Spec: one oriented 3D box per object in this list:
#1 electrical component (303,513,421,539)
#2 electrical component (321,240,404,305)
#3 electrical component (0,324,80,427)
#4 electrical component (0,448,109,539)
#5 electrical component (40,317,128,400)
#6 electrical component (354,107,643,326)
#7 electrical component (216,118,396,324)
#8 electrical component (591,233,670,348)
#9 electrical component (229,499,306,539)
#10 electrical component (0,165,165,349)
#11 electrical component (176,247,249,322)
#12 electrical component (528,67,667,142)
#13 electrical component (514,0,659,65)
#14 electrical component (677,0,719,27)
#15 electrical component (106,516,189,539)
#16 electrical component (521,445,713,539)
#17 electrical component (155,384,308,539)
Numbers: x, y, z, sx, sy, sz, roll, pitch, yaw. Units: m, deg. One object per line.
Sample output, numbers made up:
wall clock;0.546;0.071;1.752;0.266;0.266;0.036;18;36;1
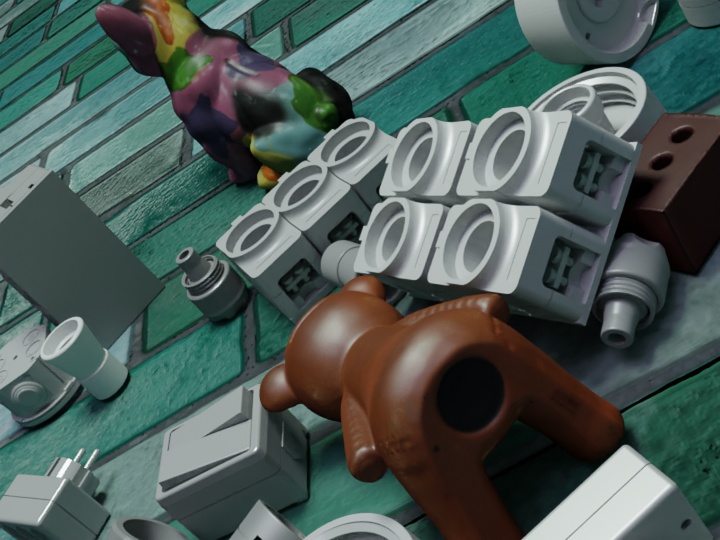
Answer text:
electrical component;-0.004;0.173;0.536;0.108;0.060;0.108;-27;34;20
electrical component;0.000;0.000;0.769;0.044;0.044;0.065;-47;28;-13
electrical component;-0.282;0.091;0.934;0.080;0.051;0.080;-27;34;20
electrical component;-0.215;0.162;0.780;0.066;0.047;0.076;-7;44;41
electrical component;-0.222;0.075;0.878;0.044;0.065;0.044;-27;33;20
electrical component;0.071;-0.035;0.655;0.186;0.060;0.105;8;77;62
electrical component;-0.031;-0.044;0.834;0.150;0.061;0.089;-44;32;-7
electrical component;0.147;0.014;0.596;0.043;0.043;0.062;-12;42;37
electrical component;-0.051;0.165;0.602;0.047;0.055;0.055;-49;33;-9
electrical component;-0.260;-0.008;0.941;0.089;0.150;0.062;-50;34;-16
electrical component;-0.122;0.008;0.862;0.043;0.062;0.043;-27;34;20
electrical component;0.148;-0.086;0.703;0.108;0.060;0.108;-27;34;20
electrical component;0.162;-0.203;0.797;0.108;0.108;0.060;-53;28;-21
electrical component;0.277;-0.227;0.735;0.138;0.073;0.052;-18;37;30
electrical component;-0.117;0.205;0.623;0.138;0.052;0.073;25;96;57
electrical component;0.118;0.134;0.471;0.083;0.047;0.076;-42;32;-4
electrical component;-0.088;0.124;0.683;0.096;0.061;0.061;-28;33;18
